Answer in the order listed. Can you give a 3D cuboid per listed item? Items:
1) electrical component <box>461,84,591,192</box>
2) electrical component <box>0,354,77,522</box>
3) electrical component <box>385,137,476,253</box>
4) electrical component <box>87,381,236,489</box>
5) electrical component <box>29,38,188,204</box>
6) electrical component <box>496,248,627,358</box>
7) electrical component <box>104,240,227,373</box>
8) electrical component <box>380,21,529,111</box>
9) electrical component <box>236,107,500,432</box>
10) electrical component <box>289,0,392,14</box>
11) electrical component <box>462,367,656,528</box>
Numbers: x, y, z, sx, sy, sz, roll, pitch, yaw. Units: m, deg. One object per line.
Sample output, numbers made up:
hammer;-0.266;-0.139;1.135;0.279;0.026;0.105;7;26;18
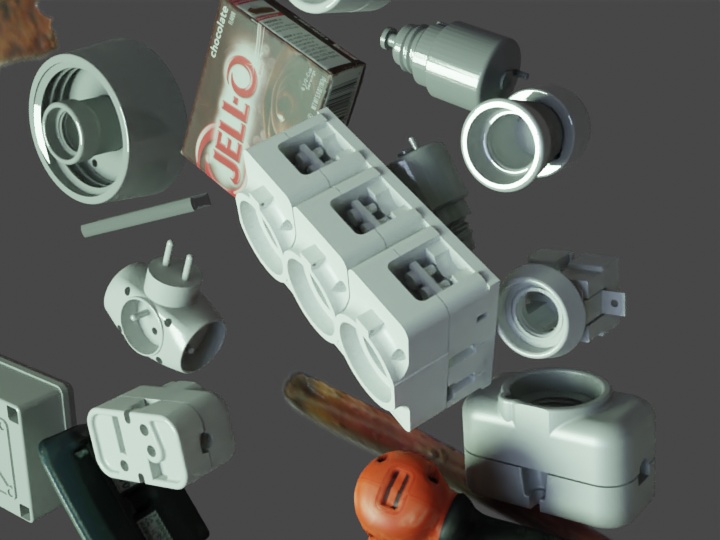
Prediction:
electrical component;0.082;-0.065;0.523;0.045;0.055;0.045;14;114;34
electrical component;-0.288;0.136;0.888;0.109;0.056;0.108;15;115;34
electrical component;0.040;-0.032;0.578;0.040;0.040;0.078;-28;88;41
electrical component;-0.137;0.114;0.759;0.095;0.059;0.053;0;106;38
electrical component;-0.173;-0.095;0.709;0.108;0.060;0.108;15;115;34
electrical component;0.098;0.016;0.540;0.066;0.055;0.048;8;111;36
electrical component;-0.129;0.018;0.727;0.077;0.044;0.079;34;124;24
electrical component;0.045;-0.107;0.547;0.078;0.040;0.040;26;121;29
electrical component;0.000;0.000;0.563;0.150;0.062;0.089;48;157;33
electrical component;-0.011;-0.162;0.566;0.055;0.047;0.055;14;114;34
electrical component;0.103;0.088;0.563;0.095;0.054;0.059;8;111;36
